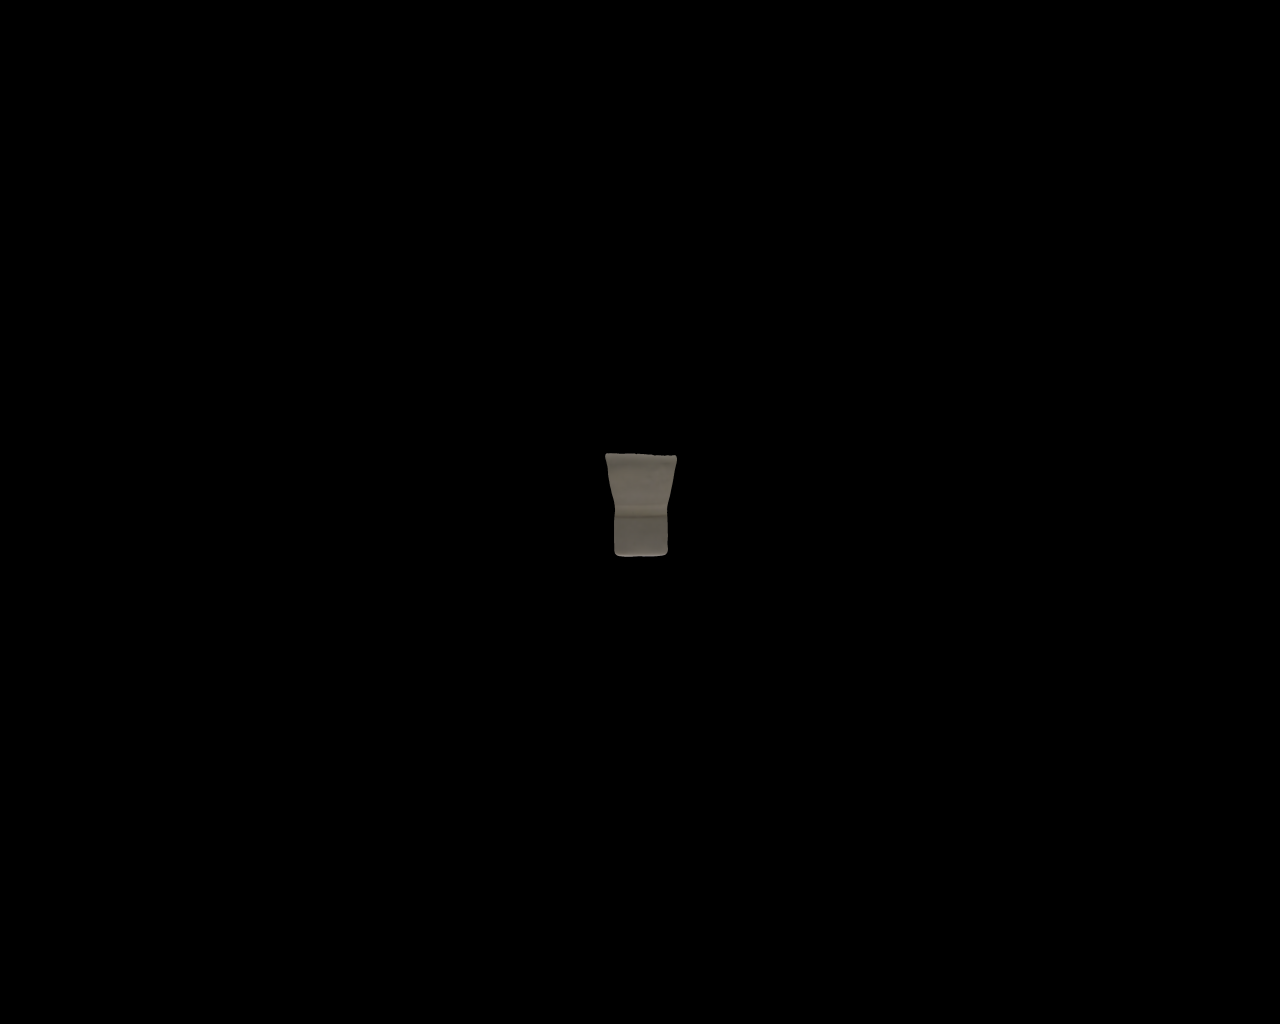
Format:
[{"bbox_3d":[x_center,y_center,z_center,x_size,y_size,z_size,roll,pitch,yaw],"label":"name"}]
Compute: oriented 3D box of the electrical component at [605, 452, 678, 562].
[{"bbox_3d":[0.001,-0.003,0.650,0.044,0.065,0.044,0,0,0],"label":"electrical component"}]
